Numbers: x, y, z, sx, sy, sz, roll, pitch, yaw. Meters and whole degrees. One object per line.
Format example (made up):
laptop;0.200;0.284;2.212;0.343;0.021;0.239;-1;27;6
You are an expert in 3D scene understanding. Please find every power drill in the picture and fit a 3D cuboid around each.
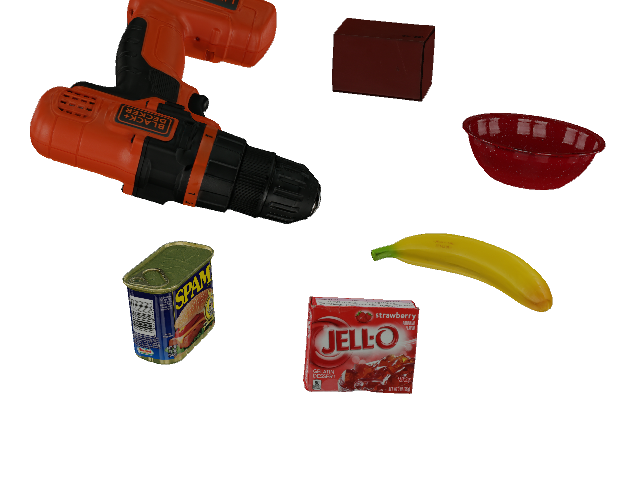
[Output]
power drill;-0.080;-0.098;0.712;0.184;0.187;0.057;18;-47;-7

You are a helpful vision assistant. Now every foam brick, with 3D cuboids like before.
foam brick;0.052;-0.151;0.888;0.078;0.051;0.053;9;28;14

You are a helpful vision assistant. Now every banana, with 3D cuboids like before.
banana;0.146;0.027;1.029;0.198;0.037;0.069;15;43;38

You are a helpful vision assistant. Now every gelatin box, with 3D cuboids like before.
gelatin box;0.033;0.085;0.868;0.089;0.073;0.030;3;12;-6

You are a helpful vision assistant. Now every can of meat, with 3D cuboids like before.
can of meat;-0.143;0.060;1.037;0.057;0.084;0.102;9;27;21

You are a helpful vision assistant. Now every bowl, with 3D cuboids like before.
bowl;0.238;-0.098;1.218;0.162;0.055;0.162;5;22;-2
